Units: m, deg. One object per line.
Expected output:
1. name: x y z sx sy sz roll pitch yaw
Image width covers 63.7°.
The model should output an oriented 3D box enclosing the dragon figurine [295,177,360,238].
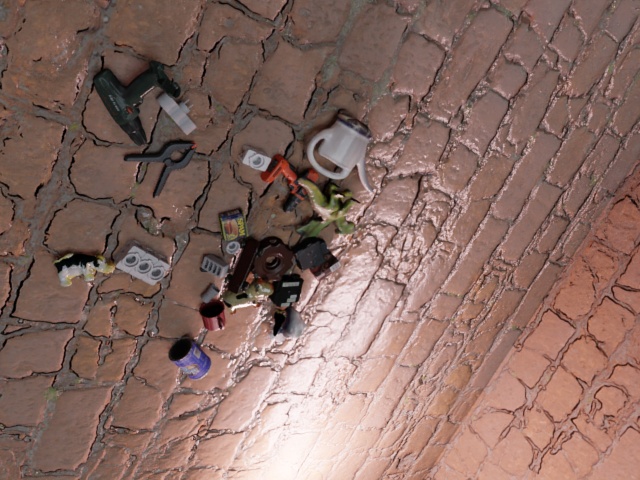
1. dragon figurine: 0.006 -0.095 1.886 0.408 0.239 0.124 16 28 -44

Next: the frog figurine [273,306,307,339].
1. frog figurine: -0.102 0.336 2.073 0.158 0.140 0.121 20 -55 -36

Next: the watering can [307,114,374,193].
1. watering can: 0.110 -0.307 1.823 0.345 0.222 0.106 22 14 -37
